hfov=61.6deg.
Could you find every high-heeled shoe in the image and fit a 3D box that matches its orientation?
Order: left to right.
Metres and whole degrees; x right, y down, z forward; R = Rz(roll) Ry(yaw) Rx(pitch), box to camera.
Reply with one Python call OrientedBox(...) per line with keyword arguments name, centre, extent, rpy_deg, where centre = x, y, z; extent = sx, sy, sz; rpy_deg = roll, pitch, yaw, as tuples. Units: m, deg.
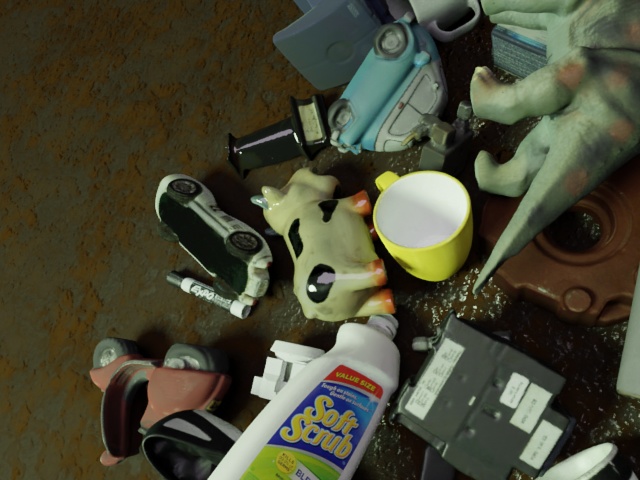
OrientedBox(name="high-heeled shoe", centre=(-0.045, 0.236, 0.466), extent=(0.249, 0.145, 0.086), rpy_deg=(31, 85, 29))

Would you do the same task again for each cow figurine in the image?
OrientedBox(name="cow figurine", centre=(-0.001, -0.002, 0.565), extent=(0.127, 0.085, 0.195), rpy_deg=(-14, 49, 4))

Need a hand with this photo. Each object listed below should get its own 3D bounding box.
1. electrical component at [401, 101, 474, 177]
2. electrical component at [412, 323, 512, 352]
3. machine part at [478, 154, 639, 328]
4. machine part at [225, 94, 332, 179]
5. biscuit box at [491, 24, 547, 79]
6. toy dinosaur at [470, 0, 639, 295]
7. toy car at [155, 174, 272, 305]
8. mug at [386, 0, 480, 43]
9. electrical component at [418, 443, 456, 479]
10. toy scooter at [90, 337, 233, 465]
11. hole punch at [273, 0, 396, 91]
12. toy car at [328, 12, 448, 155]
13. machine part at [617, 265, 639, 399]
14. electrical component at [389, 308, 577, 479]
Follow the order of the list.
OrientedBox(name="electrical component", centre=(0.118, -0.088, 0.555), extent=(0.045, 0.102, 0.078), rpy_deg=(31, 59, 25))
OrientedBox(name="electrical component", centre=(0.136, 0.113, 0.512), extent=(0.094, 0.021, 0.063), rpy_deg=(-6, 70, 18))
OrientedBox(name="machine part", centre=(0.238, -0.011, 0.500), extent=(0.179, 0.056, 0.179), rpy_deg=(-8, 67, 18))
OrientedBox(name="machine part", centre=(-0.051, -0.126, 0.663), extent=(0.139, 0.039, 0.084), rpy_deg=(-21, 73, 10))
OrientedBox(name="biscuit box", centre=(0.276, -0.176, 0.542), extent=(0.203, 0.062, 0.059), rpy_deg=(38, 87, 27))
OrientedBox(name="toy dinosaur", centre=(0.233, -0.150, 0.457), extent=(0.192, 0.131, 0.404), rpy_deg=(2, 84, 26))
OrientedBox(name="toy car", centre=(-0.126, -0.005, 0.627), extent=(0.202, 0.056, 0.073), rpy_deg=(39, 124, 27))
OrientedBox(name="mug", centre=(0.146, -0.282, 0.622), extent=(0.107, 0.080, 0.110), rpy_deg=(-32, 58, -2))
OrientedBox(name="electrical component", centre=(0.098, 0.239, 0.454), extent=(0.075, 0.047, 0.119), rpy_deg=(20, 73, 2))
OrientedBox(name="toy scooter", centre=(-0.181, 0.177, 0.580), extent=(0.184, 0.075, 0.135), rpy_deg=(-1, 70, 24))
OrientedBox(name="hole punch", centre=(0.020, -0.242, 0.630), extent=(0.116, 0.142, 0.092), rpy_deg=(7, 72, 37))
OrientedBox(name="toy car", centre=(0.085, -0.153, 0.587), extent=(0.103, 0.109, 0.161), rpy_deg=(34, 94, 10))
OrientedBox(name="machine part", centre=(0.275, 0.041, 0.394), extent=(0.079, 0.079, 0.243), rpy_deg=(13, 81, 24))
OrientedBox(name="electrical component", centre=(0.142, 0.139, 0.461), extent=(0.134, 0.058, 0.115), rpy_deg=(32, 97, 11))
